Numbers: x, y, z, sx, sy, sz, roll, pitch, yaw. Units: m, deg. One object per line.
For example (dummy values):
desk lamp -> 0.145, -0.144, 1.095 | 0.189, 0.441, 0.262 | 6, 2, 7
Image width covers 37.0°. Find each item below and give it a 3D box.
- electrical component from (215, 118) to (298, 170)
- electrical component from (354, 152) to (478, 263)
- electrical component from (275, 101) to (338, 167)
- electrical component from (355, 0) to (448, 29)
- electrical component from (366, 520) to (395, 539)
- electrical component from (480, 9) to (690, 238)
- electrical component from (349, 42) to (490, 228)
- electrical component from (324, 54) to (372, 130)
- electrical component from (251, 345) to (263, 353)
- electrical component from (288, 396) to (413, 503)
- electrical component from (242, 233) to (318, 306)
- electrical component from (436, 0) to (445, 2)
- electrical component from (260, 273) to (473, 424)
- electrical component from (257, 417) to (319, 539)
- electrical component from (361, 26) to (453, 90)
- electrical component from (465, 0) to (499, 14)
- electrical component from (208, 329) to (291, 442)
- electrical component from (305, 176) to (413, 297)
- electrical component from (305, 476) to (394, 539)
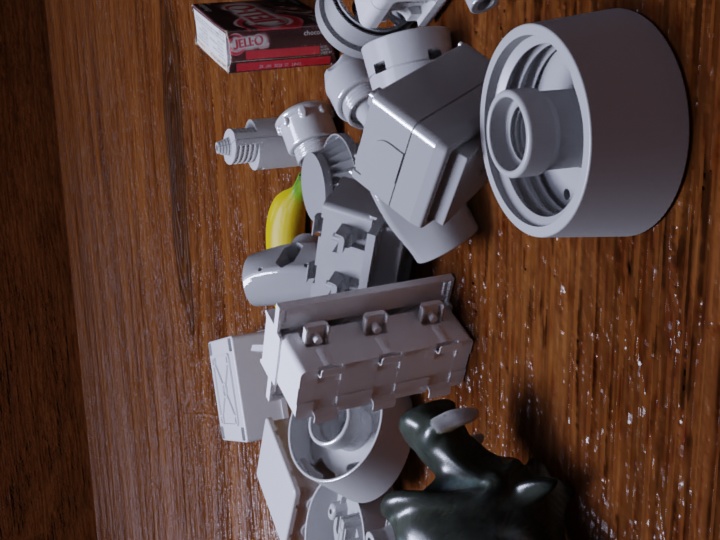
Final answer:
electrical component -> -0.083, -0.107, 0.917 | 0.043, 0.081, 0.043 | 172, 90, -69
electrical component -> 0.037, -0.053, 0.667 | 0.077, 0.043, 0.079 | 59, -163, -9
electrical component -> -0.037, -0.100, 0.855 | 0.062, 0.048, 0.048 | 70, 156, 13
electrical component -> 0.023, -0.202, 0.656 | 0.056, 0.050, 0.089 | 139, 122, -65
electrical component -> 0.035, 0.182, 0.739 | 0.048, 0.062, 0.048 | 172, 90, -69
electrical component -> 0.095, -0.066, 0.503 | 0.108, 0.060, 0.108 | 172, 90, -69
electrical component -> 0.052, -0.075, 0.588 | 0.061, 0.096, 0.061 | 40, 141, 20
electrical component -> 0.003, -0.118, 0.746 | 0.043, 0.043, 0.062 | 107, 147, -47
electrical component -> -0.044, 0.062, 0.894 | 0.042, 0.081, 0.063 | 172, 112, -69
electrical component -> -0.004, 0.119, 0.800 | 0.099, 0.064, 0.099 | -20, 56, 34
electrical component -> -0.046, -0.004, 0.882 | 0.079, 0.077, 0.043 | -63, -37, -53
electrical component -> 0.060, -0.243, 0.533 | 0.105, 0.060, 0.186 | 130, 129, -62
electrical component -> 0.005, 0.052, 0.689 | 0.063, 0.121, 0.078 | -124, 33, -44
electrical component -> -0.057, 0.193, 0.997 | 0.099, 0.048, 0.099 | 103, 151, -42
electrical component -> 0.033, -0.118, 0.657 | 0.055, 0.055, 0.047 | 167, 91, -69
electrical component -> 0.057, -0.171, 0.591 | 0.062, 0.048, 0.048 | 68, 156, 17
electrical component -> -0.112, 0.119, 1.104 | 0.109, 0.056, 0.108 | 160, 101, -68
electrical component -> 0.000, 0.000, 0.749 | 0.078, 0.063, 0.121 | -58, -17, -51
electrical component -> -0.003, 0.209, 0.844 | 0.099, 0.064, 0.099 | 172, 90, -69
